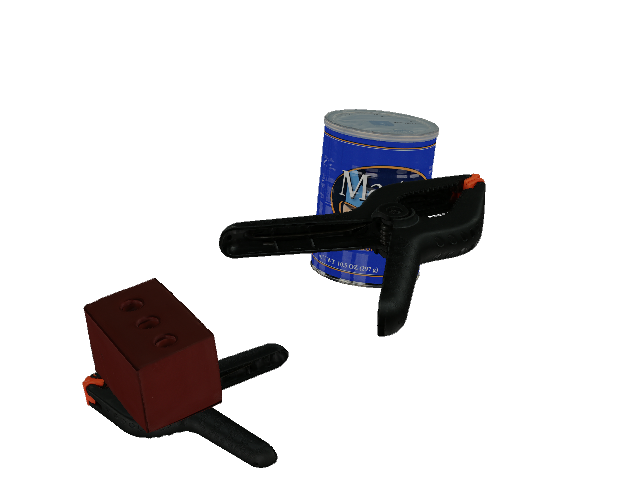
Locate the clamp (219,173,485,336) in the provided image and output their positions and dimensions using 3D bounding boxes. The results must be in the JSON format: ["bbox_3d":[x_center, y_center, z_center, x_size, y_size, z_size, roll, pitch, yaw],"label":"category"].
[{"bbox_3d":[0.042,-0.007,0.775,0.165,0.036,0.209,21,35,33],"label":"clamp"}]

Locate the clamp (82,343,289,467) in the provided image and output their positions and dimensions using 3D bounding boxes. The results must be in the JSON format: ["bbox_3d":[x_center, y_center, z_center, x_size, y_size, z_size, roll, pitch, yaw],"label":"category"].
[{"bbox_3d":[-0.107,0.123,0.888,0.171,0.039,0.120,12,38,6],"label":"clamp"}]

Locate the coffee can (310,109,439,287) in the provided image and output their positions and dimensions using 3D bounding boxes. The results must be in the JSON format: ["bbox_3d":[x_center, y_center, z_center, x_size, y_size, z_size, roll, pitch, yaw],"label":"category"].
[{"bbox_3d":[0.048,-0.040,0.969,0.103,0.140,0.103,5,18,-2],"label":"coffee can"}]

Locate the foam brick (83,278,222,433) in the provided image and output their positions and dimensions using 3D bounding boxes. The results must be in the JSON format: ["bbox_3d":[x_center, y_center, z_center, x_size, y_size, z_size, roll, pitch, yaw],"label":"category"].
[{"bbox_3d":[-0.103,0.069,0.653,0.052,0.051,0.078,-22,37,-29],"label":"foam brick"}]
